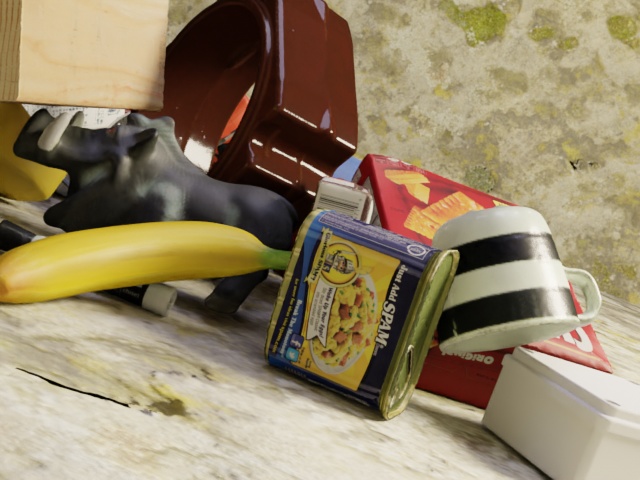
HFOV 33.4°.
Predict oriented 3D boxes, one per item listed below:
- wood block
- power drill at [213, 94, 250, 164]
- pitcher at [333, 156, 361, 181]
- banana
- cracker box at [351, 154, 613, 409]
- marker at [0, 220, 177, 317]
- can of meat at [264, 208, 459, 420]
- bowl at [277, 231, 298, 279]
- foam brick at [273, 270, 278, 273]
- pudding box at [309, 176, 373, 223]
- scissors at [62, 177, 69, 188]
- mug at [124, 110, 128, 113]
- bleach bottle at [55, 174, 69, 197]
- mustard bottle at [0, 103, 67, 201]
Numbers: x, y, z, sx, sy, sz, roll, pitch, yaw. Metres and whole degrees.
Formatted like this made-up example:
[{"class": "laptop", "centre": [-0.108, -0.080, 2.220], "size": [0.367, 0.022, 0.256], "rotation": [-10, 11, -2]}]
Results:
[{"class": "wood block", "centre": [-0.180, -0.132, 0.690], "size": [0.091, 0.090, 0.206], "rotation": [6, 6, 14]}, {"class": "power drill", "centre": [-0.116, -0.128, 1.086], "size": [0.184, 0.057, 0.187], "rotation": [48, -8, 15]}, {"class": "pitcher", "centre": [0.023, -0.027, 1.205], "size": [0.243, 0.149, 0.145], "rotation": [25, -8, 14]}, {"class": "banana", "centre": [-0.105, 0.009, 0.602], "size": [0.197, 0.037, 0.070], "rotation": [-6, 2, -39]}, {"class": "cracker box", "centre": [0.107, 0.031, 0.801], "size": [0.164, 0.072, 0.213], "rotation": [19, 28, -17]}, {"class": "marker", "centre": [-0.145, 0.016, 0.648], "size": [0.121, 0.020, 0.020], "rotation": [21, 6, 5]}, {"class": "can of meat", "centre": [0.022, 0.040, 0.617], "size": [0.084, 0.102, 0.057], "rotation": [21, 7, 18]}, {"class": "bowl", "centre": [-0.006, 0.001, 0.889], "size": [0.162, 0.055, 0.162], "rotation": [53, 14, -20]}, {"class": "foam brick", "centre": [-0.003, 0.014, 1.009], "size": [0.053, 0.051, 0.078], "rotation": [23, 7, 15]}, {"class": "pudding box", "centre": [0.003, 0.016, 0.705], "size": [0.039, 0.113, 0.090], "rotation": [17, 5, -1]}, {"class": "scissors", "centre": [-0.236, -0.070, 0.906], "size": [0.202, 0.016, 0.096], "rotation": [46, -8, 4]}, {"class": "mug", "centre": [-0.209, -0.098, 1.175], "size": [0.093, 0.081, 0.117], "rotation": [19, 6, -16]}, {"class": "bleach bottle", "centre": [-0.158, -0.045, 0.976], "size": [0.251, 0.068, 0.102], "rotation": [18, 5, 0]}, {"class": "mustard bottle", "centre": [-0.260, -0.104, 0.769], "size": [0.096, 0.058, 0.191], "rotation": [23, -22, 25]}]
